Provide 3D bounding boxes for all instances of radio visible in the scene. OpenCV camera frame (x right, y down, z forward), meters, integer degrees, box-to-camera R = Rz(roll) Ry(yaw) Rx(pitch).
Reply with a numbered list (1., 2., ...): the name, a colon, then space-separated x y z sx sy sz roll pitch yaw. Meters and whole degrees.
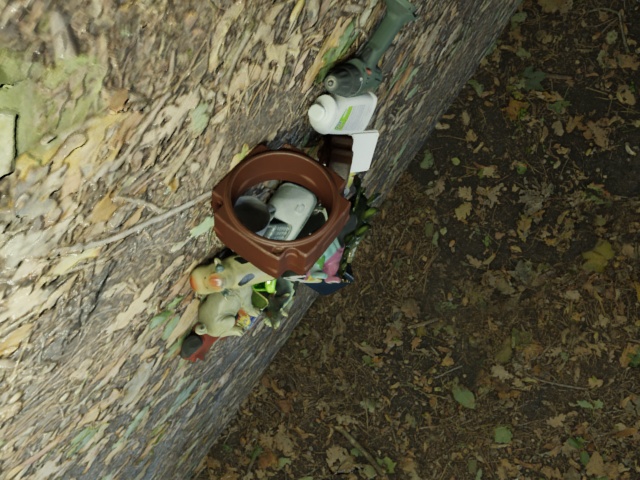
1. radio: -0.003 0.081 1.643 0.131 0.073 0.229 -28 141 22

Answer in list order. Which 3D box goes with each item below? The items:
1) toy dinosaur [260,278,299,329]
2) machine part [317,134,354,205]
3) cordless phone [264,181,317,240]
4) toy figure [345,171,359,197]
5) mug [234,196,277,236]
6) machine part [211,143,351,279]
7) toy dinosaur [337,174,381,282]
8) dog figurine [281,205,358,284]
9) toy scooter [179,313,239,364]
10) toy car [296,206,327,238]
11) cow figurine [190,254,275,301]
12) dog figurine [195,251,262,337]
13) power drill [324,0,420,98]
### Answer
1. toy dinosaur: -0.124 0.151 1.684 0.192 0.131 0.405 -58 177 22
2. machine part: 0.028 -0.160 1.220 0.179 0.056 0.179 -170 -90 -79
3. cordless phone: -0.094 -0.056 1.147 0.146 0.089 0.184 -57 167 15
4. toy figure: 0.061 -0.192 1.456 0.082 0.089 0.180 6 111 -58
5. mug: -0.137 -0.029 1.019 0.109 0.081 0.107 -33 169 -34
6. machine part: -0.065 -0.054 0.904 0.201 0.202 0.087 -50 166 -27
7. toy dinosaur: 0.085 -0.035 1.502 0.198 0.105 0.471 121 -15 -47
8. dog figurine: -0.003 -0.004 1.324 0.108 0.192 0.219 26 69 -53
9. toy scooter: -0.276 0.240 1.316 0.184 0.075 0.135 -43 165 -41
10. toy car: -0.047 -0.022 1.261 0.202 0.073 0.056 -18 163 28
11. cow figurine: -0.163 0.065 1.065 0.195 0.085 0.127 -14 -174 -29
12. dog figurine: -0.206 0.109 1.185 0.172 0.121 0.190 -49 155 -44
13. power drill: 0.100 -0.363 1.022 0.207 0.086 0.232 -62 169 18
